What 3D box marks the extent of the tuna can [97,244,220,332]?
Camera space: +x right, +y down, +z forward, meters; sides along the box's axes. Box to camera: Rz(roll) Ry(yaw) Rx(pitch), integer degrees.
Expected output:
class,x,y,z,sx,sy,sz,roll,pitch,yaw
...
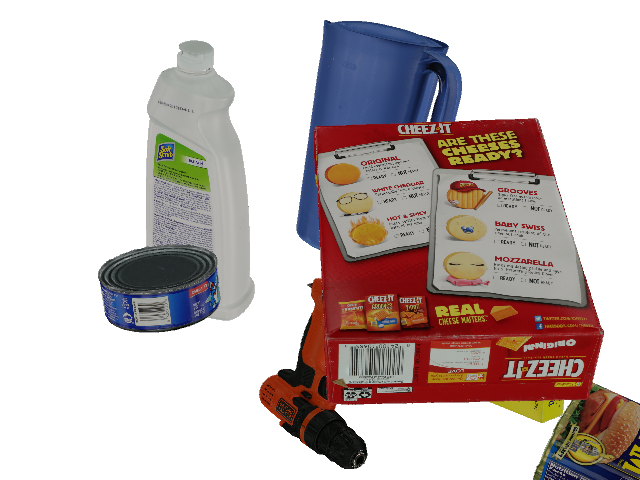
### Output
class,x,y,z,sx,sy,sz,roll,pitch,yaw
tuna can,-0.115,0.034,0.770,0.086,0.034,0.086,-4,22,1

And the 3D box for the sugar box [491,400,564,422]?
class,x,y,z,sx,sy,sz,roll,pitch,yaw
sugar box,0.186,0.126,1.171,0.048,0.093,0.177,-10,18,-44

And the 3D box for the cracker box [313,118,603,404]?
class,x,y,z,sx,sy,sz,roll,pitch,yaw
cracker box,0.080,0.009,0.710,0.164,0.072,0.213,-2,41,-1

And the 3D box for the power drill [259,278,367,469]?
class,x,y,z,sx,sy,sz,roll,pitch,yaw
power drill,0.014,0.151,1.245,0.057,0.188,0.185,15,10,-43

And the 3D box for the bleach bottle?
class,x,y,z,sx,sy,sz,roll,pitch,yaw
bleach bottle,-0.106,-0.053,0.953,0.103,0.251,0.068,14,33,14

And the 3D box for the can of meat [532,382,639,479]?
class,x,y,z,sx,sy,sz,roll,pitch,yaw
can of meat,0.216,0.159,0.791,0.084,0.057,0.101,24,40,24

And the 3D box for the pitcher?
class,x,y,z,sx,sy,sz,roll,pitch,yaw
pitcher,0.055,-0.106,1.136,0.145,0.243,0.149,10,17,-4
